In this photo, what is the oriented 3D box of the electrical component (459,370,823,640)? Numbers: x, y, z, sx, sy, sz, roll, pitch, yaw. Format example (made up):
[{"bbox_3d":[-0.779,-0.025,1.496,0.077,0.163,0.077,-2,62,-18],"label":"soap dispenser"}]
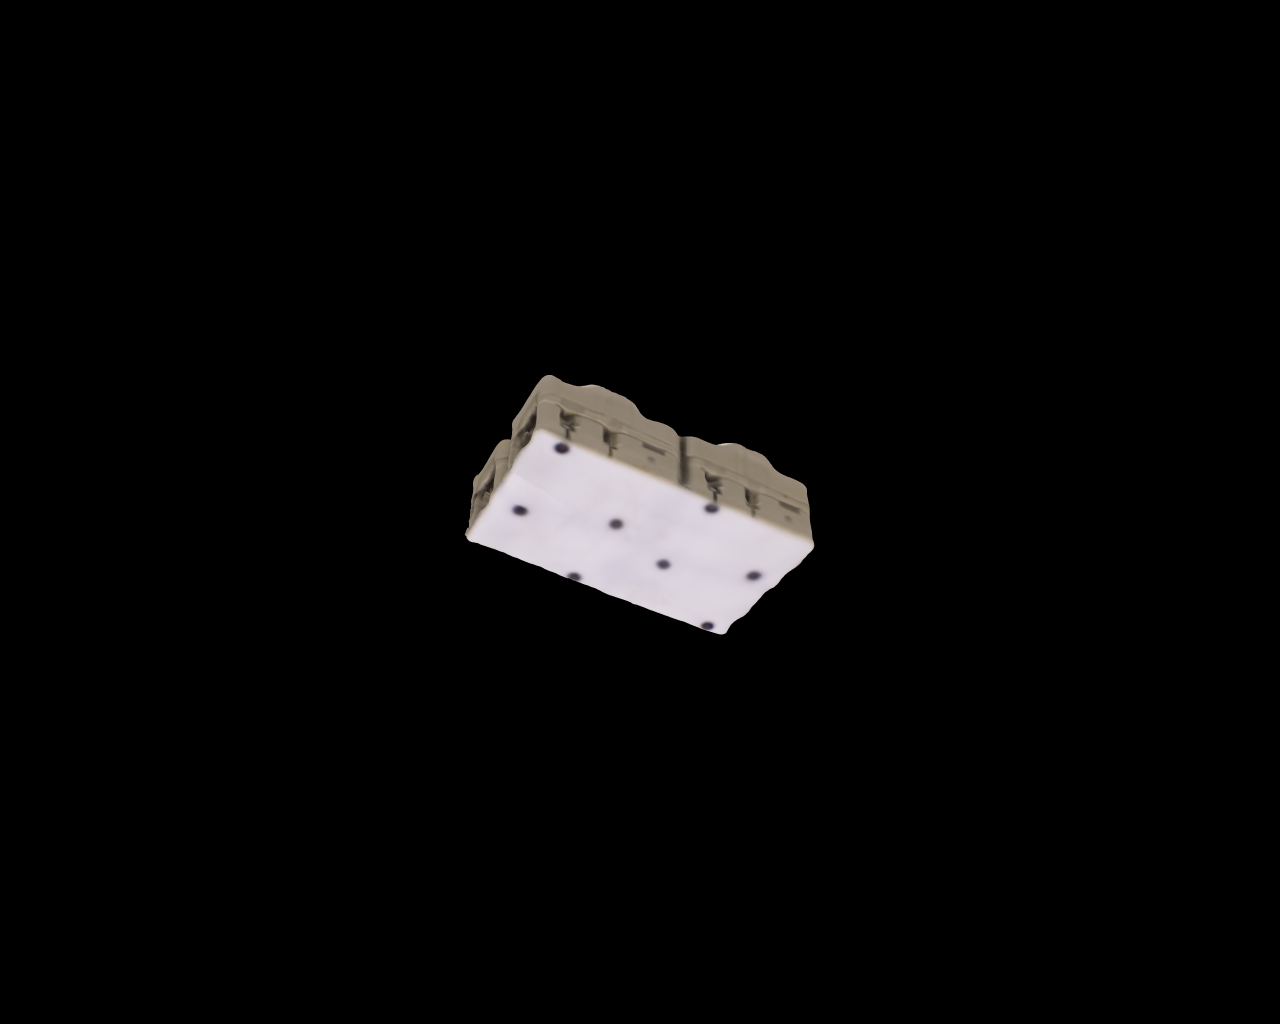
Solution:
[{"bbox_3d":[0.001,-0.003,0.650,0.186,0.060,0.105,22,-48,-21],"label":"electrical component"}]
